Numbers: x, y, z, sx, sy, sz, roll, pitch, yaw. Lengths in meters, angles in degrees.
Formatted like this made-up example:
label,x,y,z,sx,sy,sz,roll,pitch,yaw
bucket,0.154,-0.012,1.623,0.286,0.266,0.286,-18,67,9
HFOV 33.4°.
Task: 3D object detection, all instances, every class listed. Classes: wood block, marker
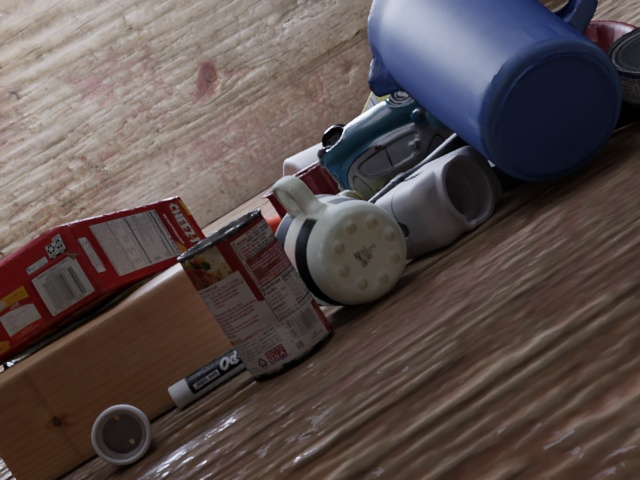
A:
label,x,y,z,sx,sy,sz,roll,pitch,yaw
wood block,-0.163,0.103,0.857,0.206,0.091,0.090,-31,7,-1
marker,-0.059,0.088,0.808,0.121,0.020,0.020,-32,6,-5

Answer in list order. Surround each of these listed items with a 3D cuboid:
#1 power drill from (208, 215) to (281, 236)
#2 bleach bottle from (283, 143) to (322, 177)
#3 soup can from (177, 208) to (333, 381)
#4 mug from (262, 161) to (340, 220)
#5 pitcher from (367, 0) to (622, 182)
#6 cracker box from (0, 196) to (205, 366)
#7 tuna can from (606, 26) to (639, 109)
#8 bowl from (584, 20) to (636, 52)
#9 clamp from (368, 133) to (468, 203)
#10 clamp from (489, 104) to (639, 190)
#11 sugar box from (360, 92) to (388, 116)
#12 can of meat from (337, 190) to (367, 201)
label,x,y,z,sx,sy,sz,roll,pitch,yaw
power drill,-0.141,0.027,1.350,0.184,0.057,0.188,-15,-5,-45
bleach bottle,0.070,-0.104,1.388,0.250,0.102,0.068,-27,40,-28
soup can,-0.044,0.038,0.745,0.068,0.102,0.068,-31,7,4
mug,-0.013,-0.038,1.256,0.093,0.081,0.117,-36,8,-30
pitcher,0.141,-0.147,0.838,0.144,0.149,0.243,1,26,-17
cracker box,-0.215,0.036,0.947,0.164,0.072,0.213,-31,-2,20
tuna can,0.260,-0.132,0.797,0.086,0.033,0.086,-17,30,10
bowl,0.239,-0.168,1.058,0.162,0.055,0.162,-12,24,5
clamp,0.074,-0.035,0.946,0.209,0.036,0.165,-38,-8,-32
clamp,0.193,-0.086,0.874,0.171,0.039,0.120,-38,13,3
sugar box,0.093,-0.131,1.165,0.093,0.048,0.176,-2,-46,-28
can of meat,-0.005,0.007,1.004,0.102,0.057,0.083,-26,11,43
